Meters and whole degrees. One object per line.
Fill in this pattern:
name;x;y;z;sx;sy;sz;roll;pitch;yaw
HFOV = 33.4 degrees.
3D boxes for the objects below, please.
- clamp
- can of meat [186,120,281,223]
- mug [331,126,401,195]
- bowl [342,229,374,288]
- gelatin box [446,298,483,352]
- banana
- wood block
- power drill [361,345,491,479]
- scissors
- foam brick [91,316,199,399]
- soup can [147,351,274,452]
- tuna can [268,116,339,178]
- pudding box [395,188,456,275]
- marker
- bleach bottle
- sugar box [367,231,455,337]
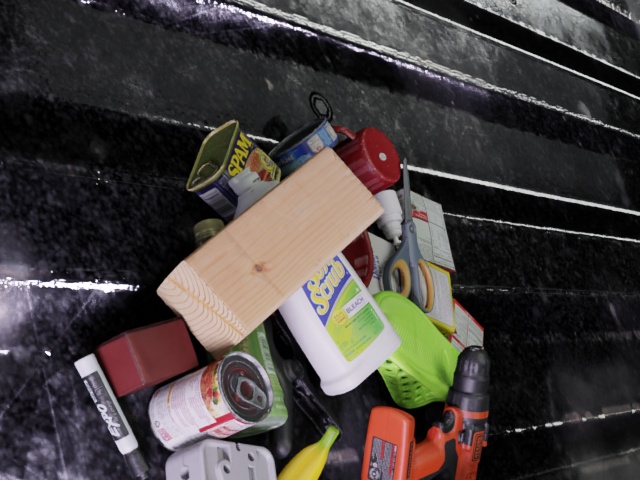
clamp;-0.030;0.149;1.141;0.120;0.039;0.171;20;52;-58
can of meat;-0.094;-0.069;1.195;0.084;0.058;0.102;45;38;-28
mug;0.043;-0.102;1.373;0.117;0.082;0.093;47;37;-21
bowl;-0.008;0.002;1.256;0.161;0.055;0.162;32;44;-37
gelatin box;0.188;0.136;1.444;0.073;0.030;0.089;44;37;-27
banana;-0.043;0.259;1.024;0.037;0.070;0.197;25;43;13
wood block;-0.045;0.009;1.035;0.091;0.090;0.205;49;56;1
power drill;0.131;0.217;1.227;0.187;0.057;0.184;-1;99;-48
scissors;0.101;-0.004;1.334;0.096;0.016;0.202;-8;83;-47
foam brick;-0.160;0.109;0.984;0.078;0.053;0.051;-13;78;-54
soup can;-0.102;0.151;0.985;0.068;0.102;0.068;31;45;-37
tuna can;-0.020;-0.112;1.294;0.033;0.086;0.086;55;34;-14
pudding box;0.139;-0.007;1.474;0.089;0.039;0.113;21;53;-47
marker;-0.183;0.158;0.948;0.020;0.020;0.121;-25;87;-56
bleach bottle;-0.021;0.036;1.138;0.102;0.068;0.251;-39;97;-32
sugar box;0.101;0.061;1.370;0.176;0.048;0.093;24;50;-38
